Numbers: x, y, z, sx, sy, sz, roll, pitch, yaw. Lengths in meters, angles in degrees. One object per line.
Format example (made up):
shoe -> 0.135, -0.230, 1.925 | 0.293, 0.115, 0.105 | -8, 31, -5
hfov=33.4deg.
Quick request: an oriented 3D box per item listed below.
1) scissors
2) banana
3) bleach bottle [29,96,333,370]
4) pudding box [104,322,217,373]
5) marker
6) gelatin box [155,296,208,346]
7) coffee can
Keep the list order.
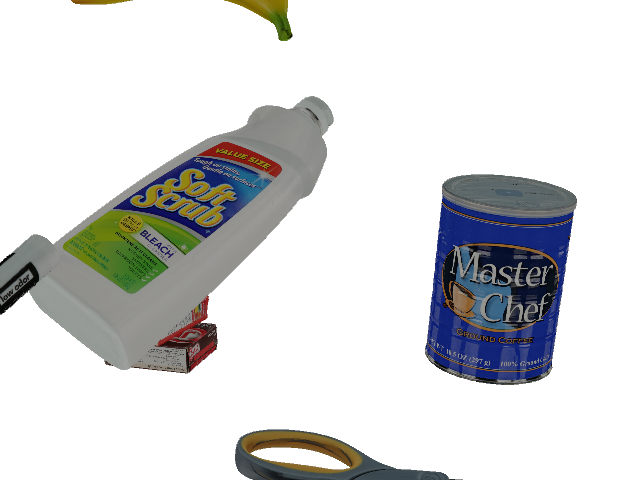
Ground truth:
scissors -> 0.044, 0.136, 0.543 | 0.202, 0.016, 0.096 | 10, 26, 18
banana -> -0.107, -0.208, 0.866 | 0.198, 0.069, 0.037 | 11, -41, 16
bleach bottle -> -0.086, -0.025, 0.764 | 0.103, 0.250, 0.068 | 34, -30, 20
pudding box -> -0.194, 0.126, 1.298 | 0.114, 0.039, 0.090 | 2, 13, 17
marker -> -0.162, 0.039, 0.471 | 0.020, 0.020, 0.121 | 0, 35, 39
gelatin box -> -0.165, 0.062, 1.027 | 0.089, 0.030, 0.073 | 20, 29, 29
coffee can -> 0.140, 0.028, 0.837 | 0.103, 0.140, 0.103 | 4, 17, -1
